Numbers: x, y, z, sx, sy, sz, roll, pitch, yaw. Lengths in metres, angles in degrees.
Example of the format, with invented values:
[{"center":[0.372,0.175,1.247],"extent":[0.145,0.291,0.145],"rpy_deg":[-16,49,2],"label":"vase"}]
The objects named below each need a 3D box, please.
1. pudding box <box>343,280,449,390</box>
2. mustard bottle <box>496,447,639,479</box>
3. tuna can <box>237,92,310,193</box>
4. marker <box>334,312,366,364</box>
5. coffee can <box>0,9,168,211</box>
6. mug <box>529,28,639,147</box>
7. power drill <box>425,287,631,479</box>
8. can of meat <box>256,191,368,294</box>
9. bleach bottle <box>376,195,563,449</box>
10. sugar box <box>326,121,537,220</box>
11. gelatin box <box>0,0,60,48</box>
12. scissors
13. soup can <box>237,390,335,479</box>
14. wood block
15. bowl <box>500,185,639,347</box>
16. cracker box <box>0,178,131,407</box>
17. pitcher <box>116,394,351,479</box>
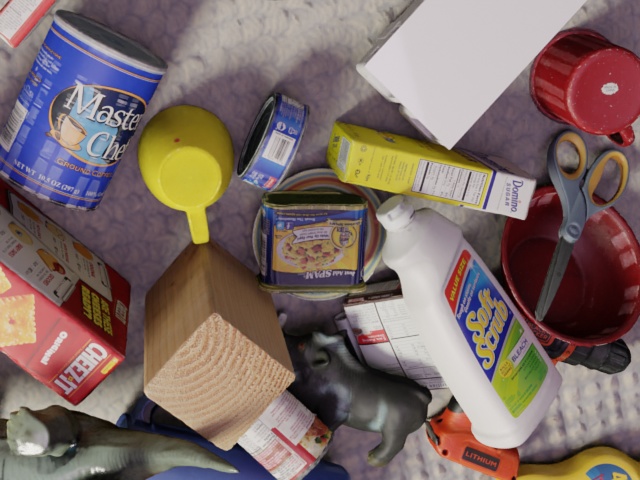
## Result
[{"center":[0.083,0.094,1.040],"extent":[0.090,0.039,0.113],"rpy_deg":[-11,115,30],"label":"pudding box"},{"center":[0.290,0.274,1.146],"extent":[0.191,0.058,0.096],"rpy_deg":[-13,100,-6],"label":"mustard bottle"},{"center":[-0.043,-0.088,0.955],"extent":[0.033,0.086,0.086],"rpy_deg":[23,103,-14],"label":"tuna can"},{"center":[0.045,0.127,1.077],"extent":[0.020,0.020,0.121],"rpy_deg":[-24,110,-1],"label":"marker"},{"center":[-0.206,-0.110,0.912],"extent":[0.102,0.103,0.140],"rpy_deg":[25,103,-16],"label":"coffee can"},{"center":[0.257,-0.135,0.990],"extent":[0.093,0.081,0.117],"rpy_deg":[-33,110,2],"label":"mug"},{"center":[0.206,0.151,1.093],"extent":[0.184,0.057,0.188],"rpy_deg":[23,101,-12],"label":"power drill"},{"center":[-0.007,0.001,0.984],"extent":[0.102,0.057,0.084],"rpy_deg":[0,106,-9],"label":"can of meat"},{"center":[0.125,0.069,0.972],"extent":[0.102,0.068,0.250],"rpy_deg":[-48,114,-26],"label":"bleach bottle"},{"center":[0.100,-0.065,0.982],"extent":[0.176,0.093,0.048],"rpy_deg":[8,106,-13],"label":"sugar box"},{"center":[-0.236,-0.200,0.883],"extent":[0.030,0.089,0.073],"rpy_deg":[41,98,-17],"label":"gelatin box"},{"center":[0.226,-0.026,1.006],"extent":[0.096,0.016,0.201],"rpy_deg":[44,64,-4],"label":"scissors"},{"center":[-0.046,0.170,0.985],"extent":[0.102,0.068,0.068],"rpy_deg":[43,97,-5],"label":"soup can"},{"center":[-0.095,0.082,0.939],"extent":[0.090,0.206,0.090],"rpy_deg":[39,98,-19],"label":"wood block"},{"center":[0.234,0.030,1.033],"extent":[0.162,0.055,0.162],"rpy_deg":[7,69,-19],"label":"bowl"},{"center":[-0.266,0.026,0.915],"extent":[0.072,0.164,0.213],"rpy_deg":[-45,109,9],"label":"cracker box"},{"center":[-0.091,0.245,1.041],"extent":[0.242,0.145,0.149],"rpy_deg":[13,141,-17],"label":"pitcher"}]
